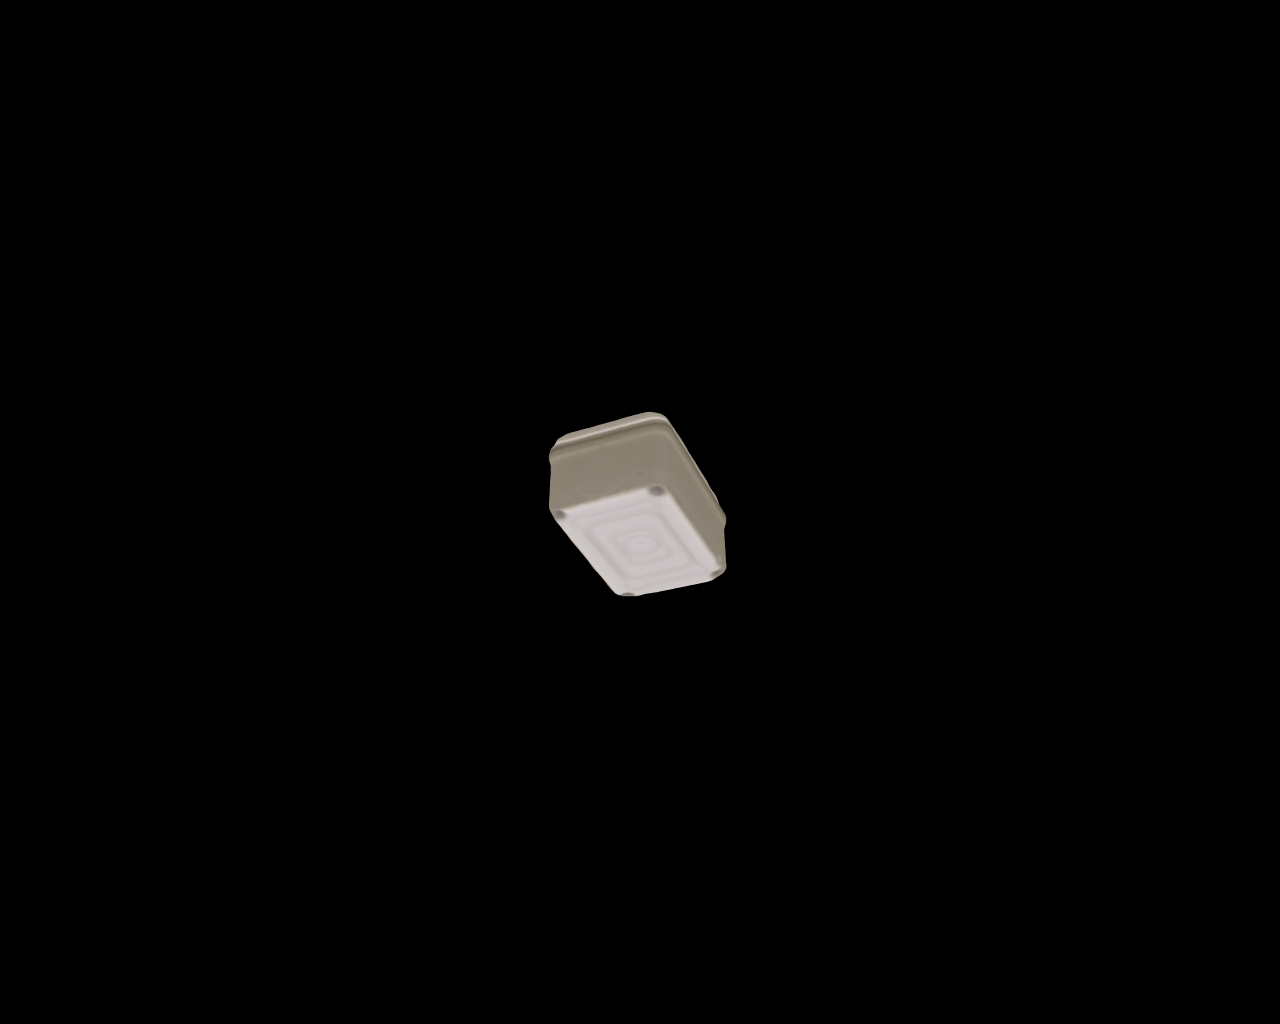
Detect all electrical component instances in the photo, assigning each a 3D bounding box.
[{"bbox_3d":[0.001,-0.003,0.650,0.078,0.057,0.113,-13,-38,18],"label":"electrical component"}]
